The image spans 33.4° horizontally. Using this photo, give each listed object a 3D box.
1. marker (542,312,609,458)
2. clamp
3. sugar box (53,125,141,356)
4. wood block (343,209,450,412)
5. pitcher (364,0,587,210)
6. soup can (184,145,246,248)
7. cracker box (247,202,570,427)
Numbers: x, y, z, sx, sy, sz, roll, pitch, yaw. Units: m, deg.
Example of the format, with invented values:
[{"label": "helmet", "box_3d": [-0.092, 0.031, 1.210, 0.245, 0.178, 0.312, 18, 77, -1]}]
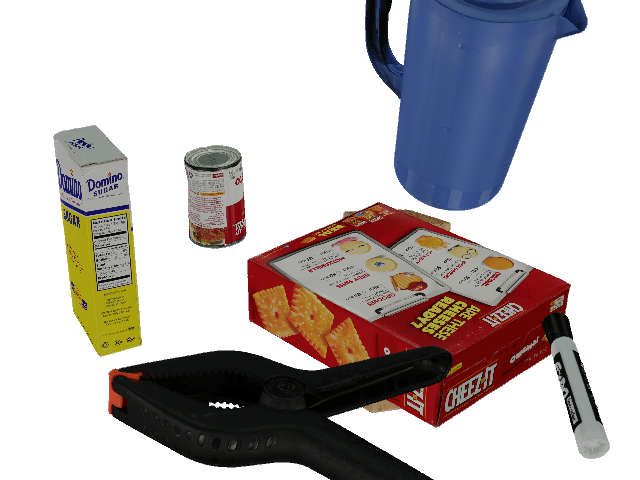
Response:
[{"label": "marker", "box_3d": [0.164, 0.090, 0.695, 0.020, 0.020, 0.121, 0, 38, -2]}, {"label": "clamp", "box_3d": [-0.015, 0.095, 0.617, 0.210, 0.036, 0.164, 9, 24, 7]}, {"label": "sugar box", "box_3d": [-0.191, 0.000, 0.912, 0.048, 0.176, 0.093, -15, 28, -23]}, {"label": "wood block", "box_3d": [0.077, 0.075, 1.187, 0.090, 0.206, 0.091, -3, 13, -28]}, {"label": "pitcher", "box_3d": [0.122, -0.147, 0.945, 0.144, 0.149, 0.243, -10, -39, -14]}, {"label": "soup can", "box_3d": [-0.122, -0.052, 1.240, 0.068, 0.102, 0.068, -1, 28, 0]}, {"label": "cracker box", "box_3d": [0.069, 0.053, 0.883, 0.163, 0.072, 0.214, -24, 36, -38]}]
